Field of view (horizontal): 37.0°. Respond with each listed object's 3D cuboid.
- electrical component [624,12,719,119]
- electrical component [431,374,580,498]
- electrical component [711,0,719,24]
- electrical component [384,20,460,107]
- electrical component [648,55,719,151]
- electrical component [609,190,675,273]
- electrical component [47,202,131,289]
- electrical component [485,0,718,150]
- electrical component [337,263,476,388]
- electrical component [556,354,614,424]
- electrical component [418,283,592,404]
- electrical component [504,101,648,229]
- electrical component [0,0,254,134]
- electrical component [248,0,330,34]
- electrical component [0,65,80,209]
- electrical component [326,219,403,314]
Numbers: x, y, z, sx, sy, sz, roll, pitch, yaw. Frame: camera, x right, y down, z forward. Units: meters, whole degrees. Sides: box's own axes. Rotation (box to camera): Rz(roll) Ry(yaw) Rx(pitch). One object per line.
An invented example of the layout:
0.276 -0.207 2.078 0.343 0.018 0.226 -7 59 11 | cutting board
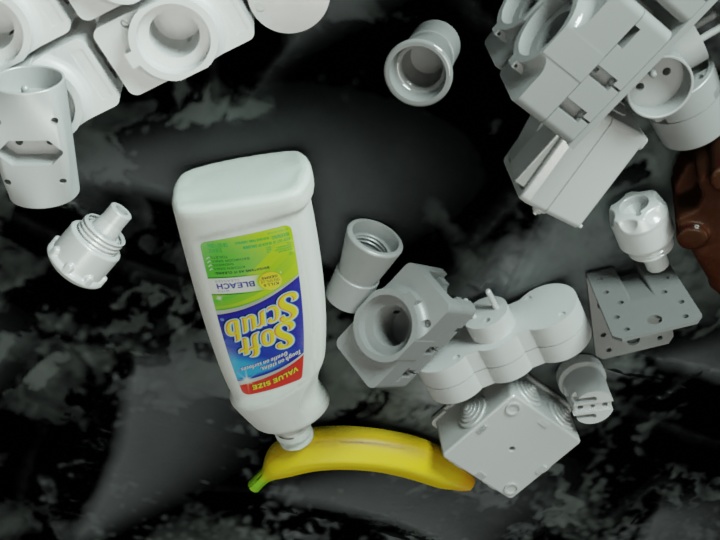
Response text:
0.202 -0.144 0.707 0.079 0.077 0.043 -30 121 13 | electrical component
0.123 0.134 0.898 0.100 0.048 0.100 35 114 -25 | electrical component
0.267 -0.170 0.709 0.050 0.055 0.089 -27 121 12 | electrical component
0.044 -0.138 0.702 0.044 0.065 0.044 7 120 12 | electrical component
0.224 -0.116 0.742 0.055 0.055 0.047 -28 125 13 | electrical component
0.215 -0.026 0.806 0.043 0.043 0.062 -24 123 10 | electrical component
-0.189 -0.021 0.771 0.048 0.048 0.062 36 106 -25 | electrical component
0.163 -0.181 0.663 0.060 0.105 0.186 32 115 -23 | electrical component
0.032 0.042 0.809 0.089 0.050 0.056 -48 155 18 | electrical component
0.185 0.098 0.882 0.040 0.046 0.040 -3 123 -4 | electrical component
0.104 0.045 0.836 0.138 0.052 0.073 -23 122 10 | electrical component
0.142 -0.080 0.752 0.061 0.061 0.096 24 118 -19 | electrical component
-0.171 -0.157 0.672 0.186 0.060 0.105 -24 122 10 | electrical component
-0.041 -0.208 0.644 0.052 0.073 0.138 1 123 -6 | electrical component
-0.215 -0.080 0.654 0.079 0.043 0.077 -1 123 -5 | electrical component
0.000 0.000 0.804 0.044 0.044 0.065 15 125 -15 | electrical component
